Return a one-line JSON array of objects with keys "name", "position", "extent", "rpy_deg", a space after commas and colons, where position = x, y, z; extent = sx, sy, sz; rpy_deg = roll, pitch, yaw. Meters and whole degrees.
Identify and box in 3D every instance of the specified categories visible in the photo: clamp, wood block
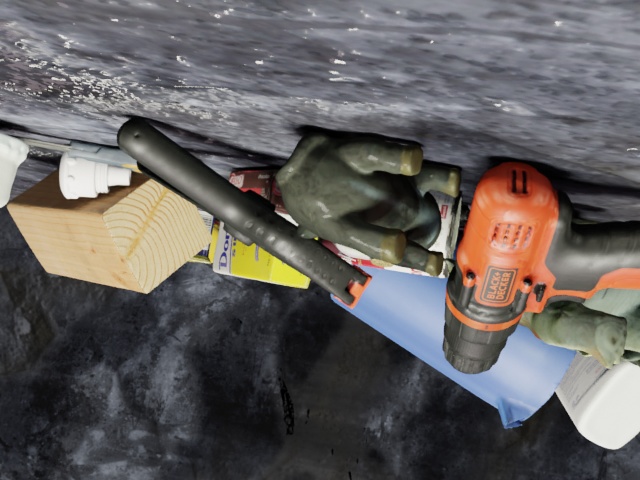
[{"name": "clamp", "position": [-0.058, -0.019, 0.787], "extent": [0.210, 0.036, 0.165], "rpy_deg": [34, 177, -10]}, {"name": "wood block", "position": [-0.214, -0.018, 1.062], "extent": [0.090, 0.090, 0.207], "rpy_deg": [-40, -152, -30]}]

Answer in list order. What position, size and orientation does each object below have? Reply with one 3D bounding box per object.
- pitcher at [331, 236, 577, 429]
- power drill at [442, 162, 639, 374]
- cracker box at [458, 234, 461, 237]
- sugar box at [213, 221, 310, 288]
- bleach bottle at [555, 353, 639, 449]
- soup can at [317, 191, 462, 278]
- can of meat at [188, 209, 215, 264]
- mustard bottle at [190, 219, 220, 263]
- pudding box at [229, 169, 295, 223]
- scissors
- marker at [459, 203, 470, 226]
[{"name": "pitcher", "position": [0.142, 0.065, 1.086], "extent": [0.243, 0.145, 0.149], "rpy_deg": [31, -164, 5]}, {"name": "power drill", "position": [0.173, 0.033, 0.665], "extent": [0.187, 0.057, 0.184], "rpy_deg": [5, 141, 1]}, {"name": "cracker box", "position": [0.177, 0.036, 1.288], "extent": [0.164, 0.072, 0.213], "rpy_deg": [8, 177, 1]}, {"name": "sugar box", "position": [-0.055, -0.006, 1.043], "extent": [0.048, 0.093, 0.176], "rpy_deg": [12, 176, -25]}, {"name": "bleach bottle", "position": [0.285, 0.116, 1.154], "extent": [0.068, 0.103, 0.251], "rpy_deg": [30, -163, -17]}, {"name": "soup can", "position": [0.055, -0.010, 0.832], "extent": [0.102, 0.068, 0.068], "rpy_deg": [9, 177, 10]}, {"name": "can of meat", "position": [-0.151, -0.022, 1.135], "extent": [0.057, 0.084, 0.102], "rpy_deg": [11, 177, -34]}, {"name": "mustard bottle", "position": [-0.147, -0.009, 1.305], "extent": [0.096, 0.058, 0.191], "rpy_deg": [31, -169, 9]}, {"name": "pudding box", "position": [-0.013, -0.033, 0.913], "extent": [0.113, 0.039, 0.090], "rpy_deg": [13, 177, -28]}, {"name": "scissors", "position": [-0.196, -0.074, 0.936], "extent": [0.202, 0.016, 0.096], "rpy_deg": [9, 177, 10]}, {"name": "marker", "position": [0.081, -0.026, 0.924], "extent": [0.121, 0.020, 0.020], "rpy_deg": [7, 176, 45]}]
